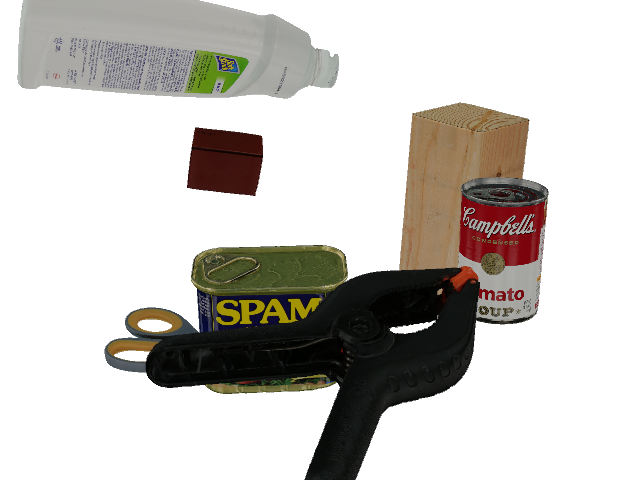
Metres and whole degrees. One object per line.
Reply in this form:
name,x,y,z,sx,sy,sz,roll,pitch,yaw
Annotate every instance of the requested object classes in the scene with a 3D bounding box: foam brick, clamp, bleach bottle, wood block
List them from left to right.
bleach bottle,-0.111,-0.151,0.860,0.250,0.068,0.103,7,-26,-14
foam brick,-0.104,-0.087,1.170,0.078,0.051,0.053,7,30,-5
clamp,0.019,0.061,0.493,0.171,0.039,0.120,-20,48,-27
wood block,0.148,-0.030,1.119,0.090,0.206,0.090,21,27,39

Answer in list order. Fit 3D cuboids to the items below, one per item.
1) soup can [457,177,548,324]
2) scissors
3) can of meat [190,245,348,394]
soup can,0.143,0.007,0.850,0.068,0.102,0.068,0,20,0
scissors,-0.098,0.091,0.992,0.201,0.016,0.096,-3,32,-11
can of meat,-0.033,0.054,0.716,0.102,0.084,0.057,-1,27,-2
